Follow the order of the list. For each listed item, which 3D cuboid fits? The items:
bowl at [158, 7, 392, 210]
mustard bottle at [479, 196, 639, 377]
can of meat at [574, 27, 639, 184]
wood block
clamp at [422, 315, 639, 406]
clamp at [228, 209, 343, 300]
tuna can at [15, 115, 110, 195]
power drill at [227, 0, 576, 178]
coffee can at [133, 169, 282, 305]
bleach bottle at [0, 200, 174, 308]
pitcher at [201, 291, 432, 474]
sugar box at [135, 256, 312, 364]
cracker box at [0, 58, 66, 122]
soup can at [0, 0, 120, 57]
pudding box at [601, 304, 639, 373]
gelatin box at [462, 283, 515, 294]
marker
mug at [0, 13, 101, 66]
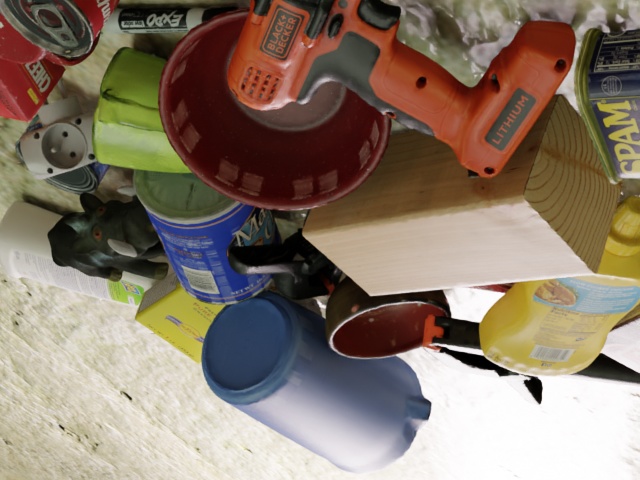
[{"bbox_3d":[-0.028,-0.100,0.745,0.162,0.055,0.162,5,128,6],"label":"bowl"},{"bbox_3d":[0.195,0.033,0.804,0.096,0.058,0.192,9,142,-10],"label":"mustard bottle"},{"bbox_3d":[0.206,-0.079,0.626,0.084,0.057,0.102,1,145,33],"label":"can of meat"},{"bbox_3d":[0.098,-0.026,0.770,0.207,0.090,0.090,-9,137,47],"label":"wood block"},{"bbox_3d":[0.185,0.106,0.949,0.209,0.036,0.165,23,154,-32],"label":"clamp"},{"bbox_3d":[-0.006,0.001,0.924,0.039,0.120,0.171,52,-176,22],"label":"clamp"},{"bbox_3d":[-0.242,-0.081,1.010,0.086,0.033,0.086,19,152,10],"label":"tuna can"},{"bbox_3d":[0.052,-0.129,0.636,0.187,0.057,0.185,24,132,-5],"label":"power drill"},{"bbox_3d":[-0.092,-0.022,0.918,0.103,0.102,0.140,15,151,18],"label":"coffee can"},{"bbox_3d":[-0.226,0.034,1.172,0.251,0.068,0.102,18,153,8],"label":"bleach bottle"},{"bbox_3d":[-0.015,0.139,1.046,0.242,0.149,0.145,37,-166,-50],"label":"pitcher"},{"bbox_3d":[-0.096,0.057,1.068,0.093,0.048,0.177,38,134,-24],"label":"sugar box"},{"bbox_3d":[-0.337,-0.185,0.866,0.214,0.072,0.164,12,150,24],"label":"cracker box"},{"bbox_3d":[-0.155,-0.179,0.693,0.068,0.102,0.068,19,152,10],"label":"soup can"},{"bbox_3d":[0.281,0.076,0.854,0.090,0.039,0.114,27,153,-5],"label":"pudding box"},{"bbox_3d":[0.132,0.013,0.873,0.089,0.030,0.073,9,149,29],"label":"gelatin box"},{"bbox_3d":[-0.107,-0.160,0.778,0.121,0.020,0.020,7,148,31],"label":"marker"},{"bbox_3d":[-0.206,-0.174,0.767,0.093,0.081,0.117,-1,143,40],"label":"mug"}]
